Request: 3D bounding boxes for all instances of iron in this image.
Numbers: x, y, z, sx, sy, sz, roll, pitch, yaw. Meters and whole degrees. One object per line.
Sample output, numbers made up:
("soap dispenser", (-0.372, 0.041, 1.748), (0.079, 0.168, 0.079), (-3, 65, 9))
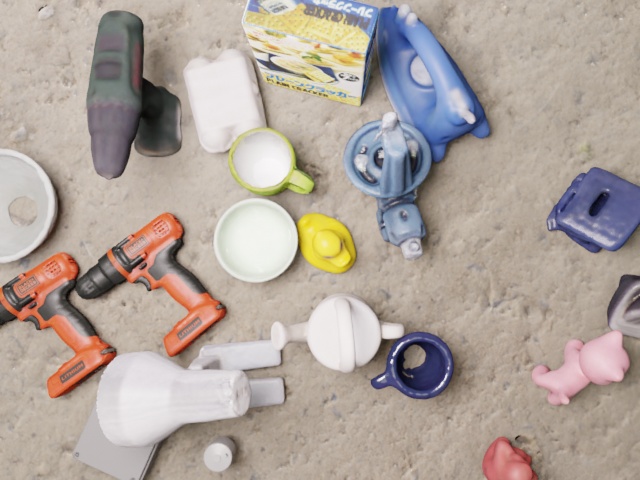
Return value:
("iron", (0.150, -0.251, 0.822), (0.118, 0.141, 0.258), (-28, 86, 0))

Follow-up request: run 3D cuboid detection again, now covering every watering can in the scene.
("watering can", (0.025, 0.128, 0.776), (0.173, 0.194, 0.101), (-24, 86, 0))

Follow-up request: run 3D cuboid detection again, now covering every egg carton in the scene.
("egg carton", (-0.141, -0.209, 0.863), (0.107, 0.069, 0.150), (-15, 86, 1))

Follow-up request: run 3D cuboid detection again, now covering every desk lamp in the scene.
("desk lamp", (-0.160, 0.196, 0.767), (0.203, 0.213, 0.118), (-7, 86, 1))

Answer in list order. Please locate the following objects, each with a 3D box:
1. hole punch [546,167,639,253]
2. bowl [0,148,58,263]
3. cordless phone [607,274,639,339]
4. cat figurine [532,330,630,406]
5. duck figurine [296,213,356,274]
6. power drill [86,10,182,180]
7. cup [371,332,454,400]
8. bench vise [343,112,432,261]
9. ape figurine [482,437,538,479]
("hole punch", (0.401, -0.043, 0.828), (0.101, 0.091, 0.109), (35, 88, 4))
("bowl", (-0.464, -0.048, 0.859), (0.167, 0.075, 0.167), (0, 86, 2))
("cordless phone", (0.492, 0.098, 0.770), (0.147, 0.185, 0.094), (7, 87, 2))
("cat figurine", (0.375, 0.183, 0.801), (0.128, 0.118, 0.067), (-42, 86, -1))
("duck figurine", (0.008, 0.003, 0.838), (0.077, 0.086, 0.104), (-43, 86, -1))
("power drill", (-0.257, -0.182, 0.795), (0.075, 0.208, 0.230), (-3, 86, 2))
("cup", (0.126, 0.180, 0.819), (0.118, 0.095, 0.092), (-24, 86, 0))
("bench vise", (0.112, -0.084, 0.773), (0.121, 0.220, 0.207), (-33, 86, 0))
("ape figurine", (0.272, 0.323, 0.808), (0.076, 0.092, 0.078), (-20, 86, 0))
